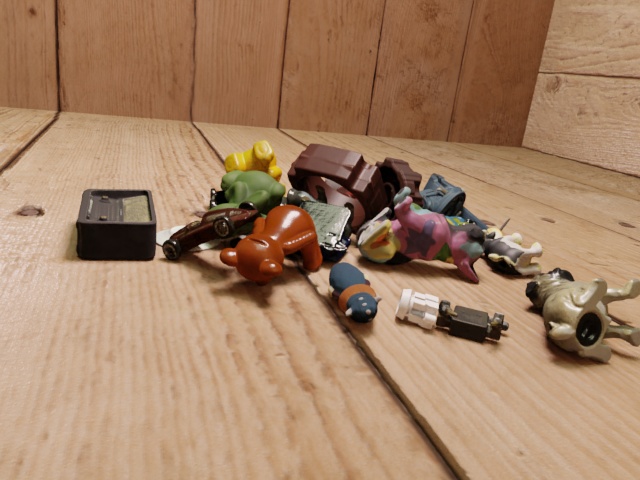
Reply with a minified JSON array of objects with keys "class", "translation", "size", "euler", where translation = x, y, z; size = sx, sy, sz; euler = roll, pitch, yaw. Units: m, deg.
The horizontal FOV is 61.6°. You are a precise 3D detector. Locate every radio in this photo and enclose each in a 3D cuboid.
[{"class":"radio","translation":[-0.377,-0.035,1.000],"size":[0.131,0.073,0.230],"euler":[0,18,-20]}]

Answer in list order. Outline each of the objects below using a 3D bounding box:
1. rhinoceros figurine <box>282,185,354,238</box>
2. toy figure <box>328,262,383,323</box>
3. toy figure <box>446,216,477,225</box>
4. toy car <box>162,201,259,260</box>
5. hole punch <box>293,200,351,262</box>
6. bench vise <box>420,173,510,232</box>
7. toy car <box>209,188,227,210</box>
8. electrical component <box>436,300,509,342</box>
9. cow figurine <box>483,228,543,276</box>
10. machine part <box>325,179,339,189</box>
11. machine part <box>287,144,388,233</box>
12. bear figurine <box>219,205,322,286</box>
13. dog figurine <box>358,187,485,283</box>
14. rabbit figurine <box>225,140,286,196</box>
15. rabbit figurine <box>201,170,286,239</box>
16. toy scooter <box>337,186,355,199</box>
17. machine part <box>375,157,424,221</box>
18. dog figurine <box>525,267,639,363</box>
[{"class":"rhinoceros figurine","translation":[-0.018,-0.055,1.146],"size":[0.190,0.112,0.073],"euler":[24,44,10]},{"class":"toy figure","translation":[0.055,0.083,0.821],"size":[0.057,0.064,0.155],"euler":[41,9,-26]},{"class":"toy figure","translation":[0.268,-0.010,1.158],"size":[0.180,0.082,0.089],"euler":[1,18,-25]},{"class":"toy car","translation":[-0.191,-0.020,0.927],"size":[0.202,0.053,0.089],"euler":[-21,9,36]},{"class":"hole punch","translation":[-0.002,-0.003,1.055],"size":[0.142,0.092,0.116],"euler":[15,50,15]},{"class":"bench vise","translation":[0.334,-0.064,1.307],"size":[0.241,0.128,0.223],"euler":[41,23,27]},{"class":"toy car","translation":[-0.217,-0.080,1.237],"size":[0.073,0.056,0.202],"euler":[-3,18,-9]},{"class":"electrical component","translation":[0.226,0.118,0.797],"size":[0.102,0.045,0.078],"euler":[14,21,22]},{"class":"cow figurine","translation":[0.377,0.022,1.126],"size":[0.098,0.068,0.167],"euler":[-5,20,-18]},{"class":"machine part","translation":[0.101,-0.146,1.523],"size":[0.243,0.079,0.079],"euler":[12,18,15]},{"class":"machine part","translation":[0.042,-0.114,1.197],"size":[0.202,0.200,0.087],"euler":[15,62,28]},{"class":"bear figurine","translation":[-0.077,0.026,0.904],"size":[0.120,0.131,0.196],"euler":[10,36,16]},{"class":"dog figurine","translation":[0.207,0.015,1.039],"size":[0.219,0.191,0.108],"euler":[41,14,-5]},{"class":"rabbit figurine","translation":[-0.139,-0.126,1.291],"size":[0.122,0.173,0.162],"euler":[-24,-17,-1]},{"class":"rabbit figurine","translation":[-0.151,-0.052,1.063],"size":[0.159,0.121,0.170],"euler":[7,37,37]},{"class":"toy scooter","translation":[0.085,-0.097,1.369],"size":[0.184,0.075,0.135],"euler":[-4,20,-21]},{"class":"machine part","translation":[0.168,-0.102,1.253],"size":[0.056,0.179,0.180],"euler":[1,18,-28]},{"class":"dog figurine","translation":[0.370,0.106,0.839],"size":[0.172,0.121,0.191],"euler":[3,4,-25]}]
